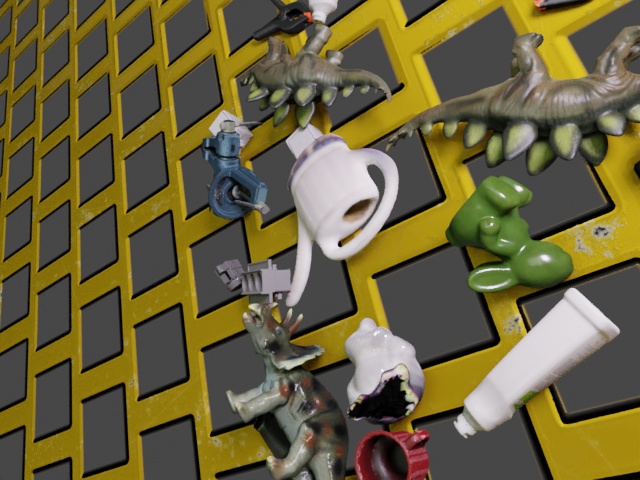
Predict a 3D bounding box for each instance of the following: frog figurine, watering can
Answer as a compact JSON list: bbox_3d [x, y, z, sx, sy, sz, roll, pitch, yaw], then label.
[{"bbox_3d":[0.095,0.211,0.835,0.136,0.122,0.162,-61,16,16],"label":"frog figurine"},{"bbox_3d":[0.003,-0.049,0.966,0.342,0.103,0.229,-47,54,27],"label":"watering can"}]
